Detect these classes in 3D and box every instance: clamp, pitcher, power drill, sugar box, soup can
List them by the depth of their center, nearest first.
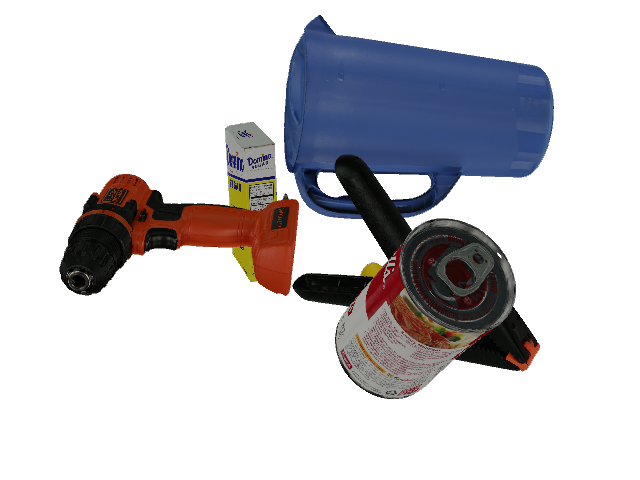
[{"bbox_3d":[0.057,0.042,0.605,0.068,0.068,0.102,0,-29,-23],"label":"soup can"},{"bbox_3d":[0.077,0.030,0.834,0.210,0.165,0.036,28,49,16],"label":"clamp"},{"bbox_3d":[-0.114,0.000,0.904,0.187,0.057,0.184,8,27,0],"label":"power drill"},{"bbox_3d":[0.088,-0.111,1.003,0.242,0.149,0.145,4,35,-9],"label":"pitcher"},{"bbox_3d":[-0.084,-0.048,1.312,0.048,0.176,0.093,-12,26,-16],"label":"sugar box"}]

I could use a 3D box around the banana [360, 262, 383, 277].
[{"bbox_3d":[0.090,0.069,1.141,0.069,0.037,0.198,4,18,-38],"label":"banana"}]
